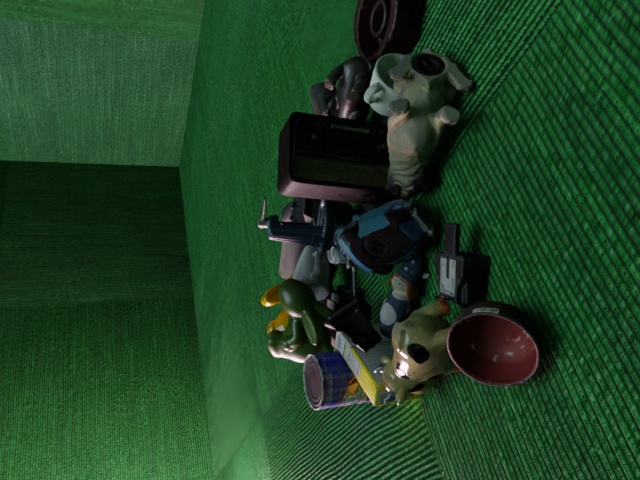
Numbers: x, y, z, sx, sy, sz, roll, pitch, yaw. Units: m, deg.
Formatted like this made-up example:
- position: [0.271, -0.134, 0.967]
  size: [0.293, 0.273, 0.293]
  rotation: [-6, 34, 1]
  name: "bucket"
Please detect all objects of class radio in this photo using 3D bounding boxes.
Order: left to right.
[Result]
- position: [0.044, -0.136, 0.920]
  size: [0.073, 0.229, 0.131]
  rotation: [144, 127, -62]
  name: "radio"

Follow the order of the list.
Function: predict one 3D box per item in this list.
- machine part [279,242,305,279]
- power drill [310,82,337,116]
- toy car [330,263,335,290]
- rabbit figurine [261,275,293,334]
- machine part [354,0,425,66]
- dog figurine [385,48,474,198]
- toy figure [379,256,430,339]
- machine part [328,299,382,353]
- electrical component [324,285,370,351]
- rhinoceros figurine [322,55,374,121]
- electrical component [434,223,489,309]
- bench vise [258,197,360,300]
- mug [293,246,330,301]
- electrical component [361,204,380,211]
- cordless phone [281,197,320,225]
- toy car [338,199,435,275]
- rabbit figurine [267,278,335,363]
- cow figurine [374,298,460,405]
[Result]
- position: [-0.059, 0.014, 1.370]
  size: [0.079, 0.079, 0.243]
  rotation: [-137, 49, -60]
  name: "machine part"
- position: [0.000, -0.221, 1.213]
  size: [0.207, 0.086, 0.232]
  rotation: [167, 93, -72]
  name: "power drill"
- position: [0.011, 0.044, 1.236]
  size: [0.089, 0.053, 0.202]
  rotation: [-109, 28, -44]
  name: "toy car"
- position: [-0.064, 0.159, 1.323]
  size: [0.122, 0.162, 0.173]
  rotation: [127, 155, -75]
  name: "rabbit figurine"
- position: [0.117, -0.392, 0.954]
  size: [0.179, 0.056, 0.179]
  rotation: [180, 90, -69]
  name: "machine part"
- position: [0.151, -0.178, 0.845]
  size: [0.190, 0.121, 0.172]
  rotation: [95, -162, -60]
  name: "dog figurine"
- position: [0.141, 0.098, 0.916]
  size: [0.064, 0.058, 0.154]
  rotation: [21, 118, 19]
  name: "toy figure"
- position: [0.064, 0.151, 0.967]
  size: [0.139, 0.084, 0.039]
  rotation: [-128, 15, -66]
  name: "machine part"
- position: [0.054, 0.164, 1.124]
  size: [0.115, 0.058, 0.134]
  rotation: [-159, 70, -64]
  name: "electrical component"
- position: [0.058, -0.256, 0.995]
  size: [0.112, 0.073, 0.190]
  rotation: [-59, -16, -25]
  name: "rhinoceros figurine"
- position: [0.201, 0.035, 0.772]
  size: [0.075, 0.048, 0.119]
  rotation: [-177, 87, -67]
  name: "electrical component"
- position: [-0.001, -0.012, 1.040]
  size: [0.224, 0.241, 0.128]
  rotation: [-93, 11, -51]
  name: "bench vise"
- position: [-0.016, 0.059, 1.139]
  size: [0.109, 0.081, 0.107]
  rotation: [102, 174, -54]
  name: "mug"
- position: [0.094, -0.072, 1.002]
  size: [0.094, 0.021, 0.063]
  rotation: [51, 170, -24]
  name: "electrical component"
- position: [-0.045, -0.057, 1.235]
  size: [0.184, 0.088, 0.146]
  rotation: [-30, 46, 48]
  name: "cordless phone"
- position: [0.116, -0.020, 0.901]
  size: [0.162, 0.109, 0.103]
  rotation: [-32, 21, 39]
  name: "toy car"
- position: [-0.037, 0.162, 1.076]
  size: [0.159, 0.121, 0.170]
  rotation: [20, 132, 43]
  name: "rabbit figurine"
- position: [0.144, 0.178, 0.804]
  size: [0.194, 0.127, 0.085]
  rotation: [76, 179, -51]
  name: "cow figurine"
